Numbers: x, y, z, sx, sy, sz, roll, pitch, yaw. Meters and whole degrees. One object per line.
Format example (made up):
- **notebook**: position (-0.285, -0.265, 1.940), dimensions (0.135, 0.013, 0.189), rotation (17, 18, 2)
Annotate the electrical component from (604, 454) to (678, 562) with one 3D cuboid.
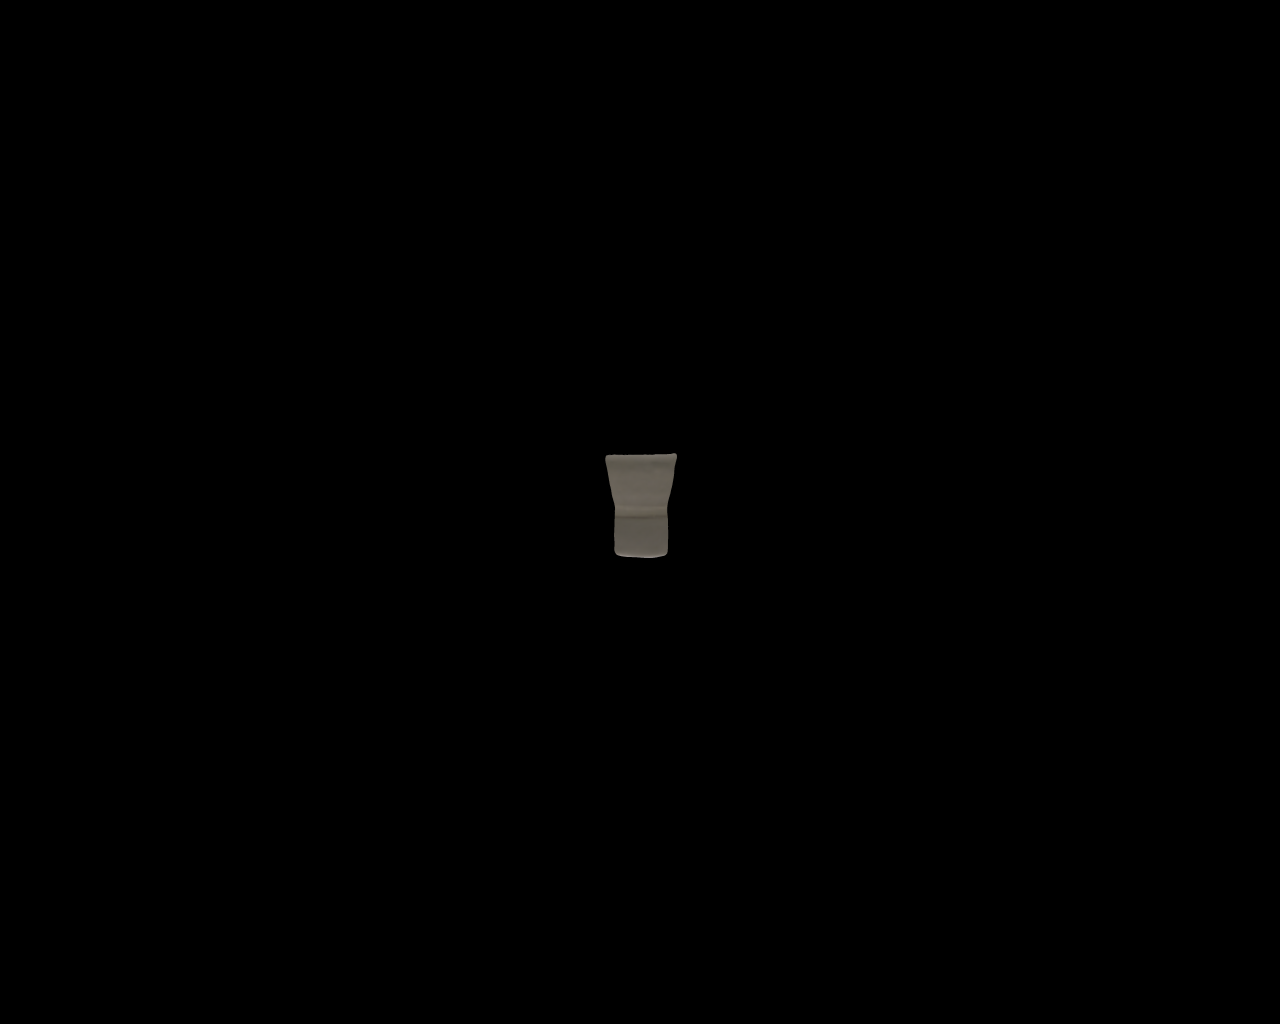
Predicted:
- **electrical component**: position (0.001, -0.003, 0.650), dimensions (0.044, 0.065, 0.044), rotation (0, 2, 0)
